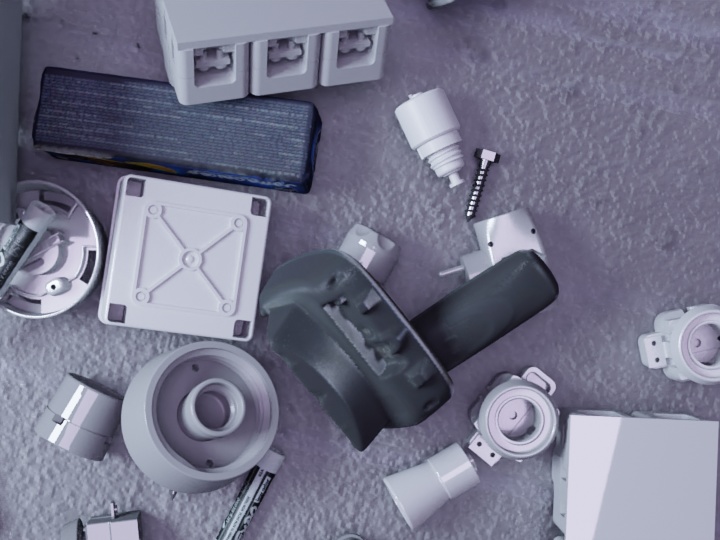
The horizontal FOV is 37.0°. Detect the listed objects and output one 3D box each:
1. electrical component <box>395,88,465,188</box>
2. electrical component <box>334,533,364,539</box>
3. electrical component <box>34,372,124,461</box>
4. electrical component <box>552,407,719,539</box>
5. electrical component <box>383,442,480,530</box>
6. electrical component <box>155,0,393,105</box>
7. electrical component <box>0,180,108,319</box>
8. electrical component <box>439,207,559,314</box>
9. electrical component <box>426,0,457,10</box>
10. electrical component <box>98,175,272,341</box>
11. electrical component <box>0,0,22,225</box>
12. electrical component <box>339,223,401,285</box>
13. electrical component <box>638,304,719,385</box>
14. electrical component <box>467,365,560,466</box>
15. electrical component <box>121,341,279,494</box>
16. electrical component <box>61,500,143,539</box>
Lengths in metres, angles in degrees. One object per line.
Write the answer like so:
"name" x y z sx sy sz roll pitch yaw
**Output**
"electrical component" 0.057 -0.099 0.804 0.040 0.040 0.078 -25 89 -1
"electrical component" -0.033 0.253 0.788 0.113 0.057 0.078 -28 89 -1
"electrical component" -0.204 0.107 0.791 0.055 0.055 0.047 27 85 0
"electrical component" 0.197 0.198 0.790 0.105 0.060 0.186 3 89 -1
"electrical component" 0.056 0.158 0.800 0.065 0.044 0.044 -30 89 -6
"electrical component" -0.064 -0.172 0.764 0.150 0.061 0.089 -10 52 -15
"electrical component" -0.234 -0.014 0.787 0.099 0.064 0.099 0 89 -1
"electrical component" 0.099 0.001 0.801 0.079 0.043 0.077 -17 89 -1
"electrical component" 0.086 -0.231 0.779 0.100 0.099 0.048 -26 102 -1
"electrical component" -0.127 -0.008 0.780 0.109 0.056 0.108 8 88 -17
"electrical component" -0.264 -0.125 0.707 0.060 0.105 0.186 2 90 -8
"electrical component" 0.000 0.000 0.800 0.043 0.043 0.062 29 90 0
"electrical component" 0.252 0.054 0.795 0.078 0.057 0.058 -11 89 -1
"electrical component" 0.114 0.108 0.792 0.058 0.057 0.078 39 89 0
"electrical component" -0.110 0.102 0.766 0.108 0.060 0.108 8 71 -24
"electrical component" -0.190 0.205 0.794 0.055 0.048 0.066 -5 89 -8
